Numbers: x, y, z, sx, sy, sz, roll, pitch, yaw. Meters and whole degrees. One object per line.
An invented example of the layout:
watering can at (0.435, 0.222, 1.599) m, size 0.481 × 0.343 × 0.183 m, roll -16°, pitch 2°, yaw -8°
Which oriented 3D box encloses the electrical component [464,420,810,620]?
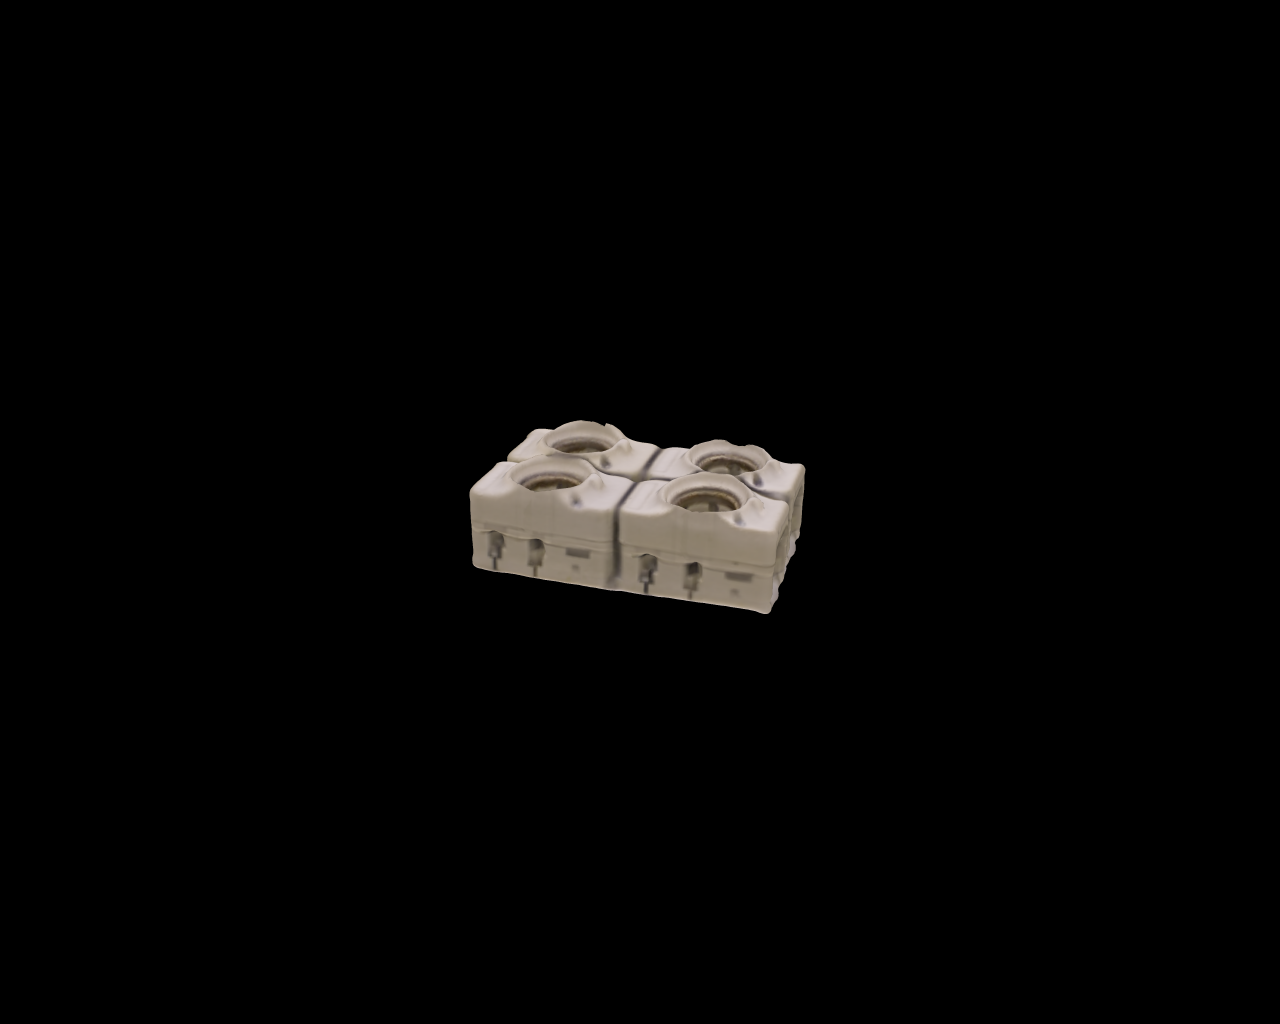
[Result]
electrical component at (0.001, -0.003, 0.650) m, size 0.186 × 0.060 × 0.106 m, roll 8°, pitch 28°, yaw 16°
